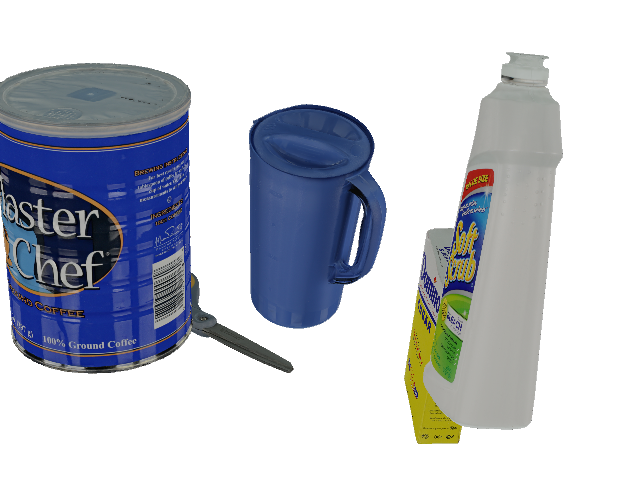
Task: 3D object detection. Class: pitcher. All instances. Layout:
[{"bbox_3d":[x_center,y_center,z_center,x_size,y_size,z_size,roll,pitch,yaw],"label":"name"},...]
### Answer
[{"bbox_3d":[-0.012,-0.014,1.187,0.145,0.243,0.149,3,41,-4],"label":"pitcher"}]

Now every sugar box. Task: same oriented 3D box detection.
[{"bbox_3d":[0.108,0.086,0.943,0.048,0.176,0.093,-1,34,-5],"label":"sugar box"}]

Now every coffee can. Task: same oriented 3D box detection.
[{"bbox_3d":[-0.121,-0.014,0.579,0.103,0.140,0.103,2,26,-1],"label":"coffee can"}]

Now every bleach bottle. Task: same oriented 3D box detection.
[{"bbox_3d":[0.124,-0.003,0.739,0.068,0.251,0.102,3,13,-9],"label":"bleach bottle"}]

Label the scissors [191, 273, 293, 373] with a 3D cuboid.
[{"bbox_3d":[-0.091,0.059,0.871,0.202,0.016,0.096,14,27,23],"label":"scissors"}]
